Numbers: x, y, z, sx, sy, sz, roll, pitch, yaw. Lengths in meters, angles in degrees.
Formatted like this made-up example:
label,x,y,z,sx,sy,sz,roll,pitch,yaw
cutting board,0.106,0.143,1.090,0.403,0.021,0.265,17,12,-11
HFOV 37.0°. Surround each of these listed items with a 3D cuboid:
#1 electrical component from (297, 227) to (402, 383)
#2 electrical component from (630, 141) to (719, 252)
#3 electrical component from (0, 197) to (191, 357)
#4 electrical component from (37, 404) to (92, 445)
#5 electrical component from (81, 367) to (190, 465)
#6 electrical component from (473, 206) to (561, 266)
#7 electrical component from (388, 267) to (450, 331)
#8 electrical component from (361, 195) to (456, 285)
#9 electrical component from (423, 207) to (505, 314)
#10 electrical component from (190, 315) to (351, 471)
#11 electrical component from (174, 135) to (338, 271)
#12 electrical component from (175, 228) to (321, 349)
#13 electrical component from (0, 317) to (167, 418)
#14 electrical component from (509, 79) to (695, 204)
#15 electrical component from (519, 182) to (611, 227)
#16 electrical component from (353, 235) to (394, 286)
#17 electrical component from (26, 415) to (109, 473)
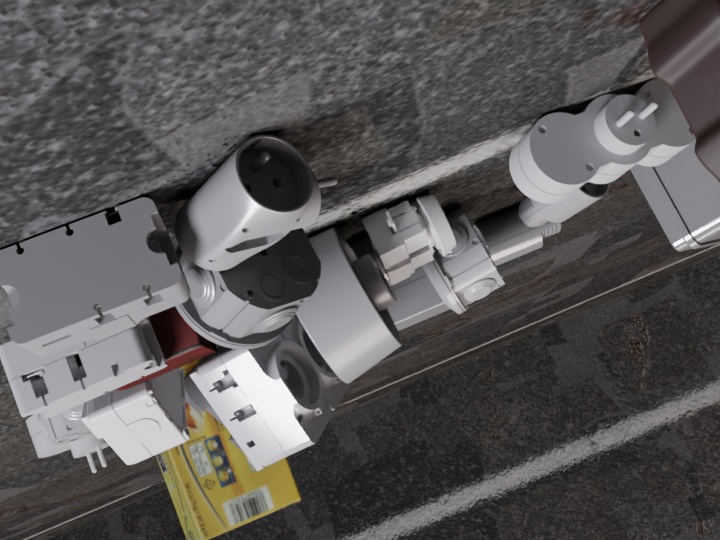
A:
label,x,y,z,sx,sy,sz,roll,pitch,yaw
electrical component,-0.009,0.020,0.776,0.060,0.108,0.108,-30,169,5
electrical component,0.253,-0.075,0.821,0.057,0.113,0.078,-34,165,35
electrical component,-0.140,0.006,0.566,0.089,0.050,0.055,-22,170,-7
electrical component,-0.230,0.108,0.891,0.080,0.051,0.080,-22,170,-4
electrical component,-0.174,0.092,0.827,0.061,0.096,0.061,-24,128,6
electrical component,0.150,-0.037,0.989,0.081,0.043,0.043,-22,170,-5
electrical component,0.042,0.019,0.993,0.096,0.061,0.061,-23,170,1
electrical component,0.037,-0.025,0.791,0.055,0.048,0.066,-26,147,-1
electrical component,0.080,-0.008,0.890,0.051,0.080,0.080,-30,169,7
electrical component,-0.054,0.070,0.829,0.062,0.089,0.150,-29,-169,25
electrical component,-0.048,-0.037,0.568,0.079,0.043,0.077,-15,167,-38
electrical component,-0.067,0.001,0.625,0.080,0.080,0.051,-14,161,-39
electrical component,-0.181,0.053,0.701,0.089,0.055,0.050,-23,170,0
electrical component,0.174,-0.094,0.725,0.138,0.052,0.073,-20,170,-19
electrical component,0.164,-0.063,0.889,0.043,0.043,0.081,-16,167,-35
electrical component,0.000,0.000,0.852,0.055,0.045,0.045,-26,169,13
electrical component,-0.251,0.149,0.987,0.052,0.073,0.138,-11,165,-47
